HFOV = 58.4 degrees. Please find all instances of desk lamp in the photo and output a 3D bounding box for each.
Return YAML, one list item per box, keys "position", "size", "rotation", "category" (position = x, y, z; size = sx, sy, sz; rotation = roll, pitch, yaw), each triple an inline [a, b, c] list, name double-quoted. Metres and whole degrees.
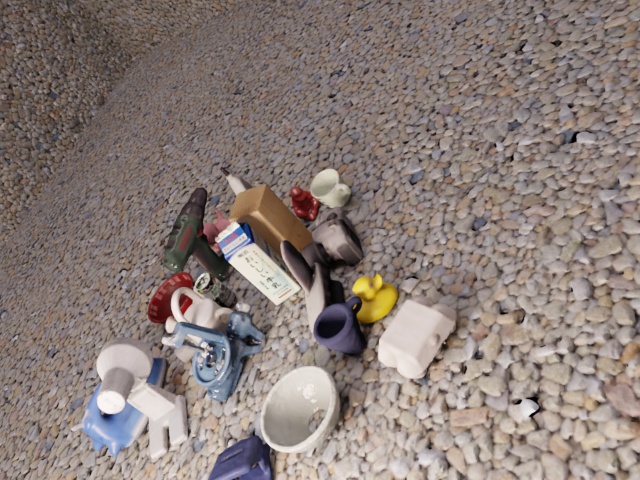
- position: [-0.401, 0.341, 1.270]
  size: [0.118, 0.214, 0.202]
  rotation: [-37, 37, 8]
  category: "desk lamp"

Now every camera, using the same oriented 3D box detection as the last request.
- position: [0.012, 0.005, 1.323]
  size: [0.136, 0.101, 0.143]
  rotation: [-32, 38, 14]
  category: "camera"

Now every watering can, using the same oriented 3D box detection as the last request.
- position: [-0.280, 0.187, 1.328]
  size: [0.173, 0.195, 0.100]
  rotation: [-35, 38, 10]
  category: "watering can"

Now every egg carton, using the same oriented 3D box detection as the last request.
- position: [0.176, 0.174, 1.034]
  size: [0.107, 0.070, 0.150]
  rotation: [19, 67, 49]
  category: "egg carton"

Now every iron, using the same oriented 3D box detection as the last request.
- position: [-0.476, 0.371, 1.369]
  size: [0.118, 0.142, 0.258]
  rotation: [-5, 50, 39]
  category: "iron"

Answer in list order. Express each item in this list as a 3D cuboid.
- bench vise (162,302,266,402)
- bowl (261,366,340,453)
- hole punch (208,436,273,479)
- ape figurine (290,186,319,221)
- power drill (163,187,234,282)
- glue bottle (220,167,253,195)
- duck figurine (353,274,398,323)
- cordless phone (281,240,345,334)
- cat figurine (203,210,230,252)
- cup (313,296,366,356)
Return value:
- position: [-0.234, 0.215, 1.238]
  size: [0.121, 0.220, 0.207]
  rotation: [-13, 46, 34]
  category: "bench vise"
- position: [-0.024, 0.323, 1.063]
  size: [0.167, 0.075, 0.167]
  rotation: [-24, 41, 23]
  category: "bowl"
- position: [-0.154, 0.421, 1.070]
  size: [0.108, 0.091, 0.101]
  rotation: [-31, 38, 14]
  category: "hole punch"
- position: [-0.046, -0.102, 1.488]
  size: [0.078, 0.092, 0.076]
  rotation: [-45, 37, -4]
  category: "ape figurine"
- position: [-0.309, 0.006, 1.522]
  size: [0.075, 0.209, 0.230]
  rotation: [1, 55, 43]
  category: "power drill"
- position: [-0.225, -0.149, 1.628]
  size: [0.037, 0.174, 0.078]
  rotation: [-28, 39, 18]
  category: "glue bottle"
- position: [0.097, 0.112, 1.154]
  size: [0.104, 0.086, 0.077]
  rotation: [-40, 37, 4]
  category: "duck figurine"
- position: [-0.030, 0.095, 1.201]
  size: [0.094, 0.186, 0.147]
  rotation: [-32, 38, 14]
  category: "cordless phone"
- position: [-0.300, -0.026, 1.621]
  size: [0.067, 0.118, 0.128]
  rotation: [-4, 51, 39]
  category: "cat figurine"
- position: [0.055, 0.174, 1.122]
  size: [0.118, 0.095, 0.091]
  rotation: [-49, 37, -9]
  category: "cup"
